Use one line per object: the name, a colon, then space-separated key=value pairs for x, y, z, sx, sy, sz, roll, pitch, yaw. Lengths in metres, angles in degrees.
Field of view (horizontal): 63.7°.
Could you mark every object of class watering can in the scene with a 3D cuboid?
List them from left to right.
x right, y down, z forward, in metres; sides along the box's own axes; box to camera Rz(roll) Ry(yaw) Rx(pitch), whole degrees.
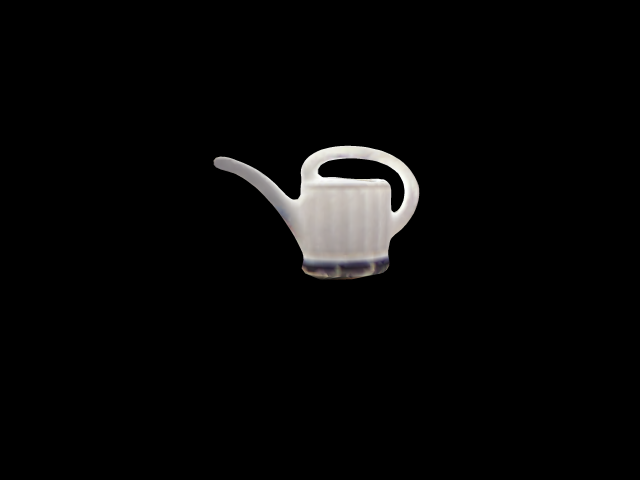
watering can: x=0.003 y=-0.043 z=0.850 sx=0.348 sy=0.223 sz=0.104 roll=-2 pitch=6 yaw=-15
